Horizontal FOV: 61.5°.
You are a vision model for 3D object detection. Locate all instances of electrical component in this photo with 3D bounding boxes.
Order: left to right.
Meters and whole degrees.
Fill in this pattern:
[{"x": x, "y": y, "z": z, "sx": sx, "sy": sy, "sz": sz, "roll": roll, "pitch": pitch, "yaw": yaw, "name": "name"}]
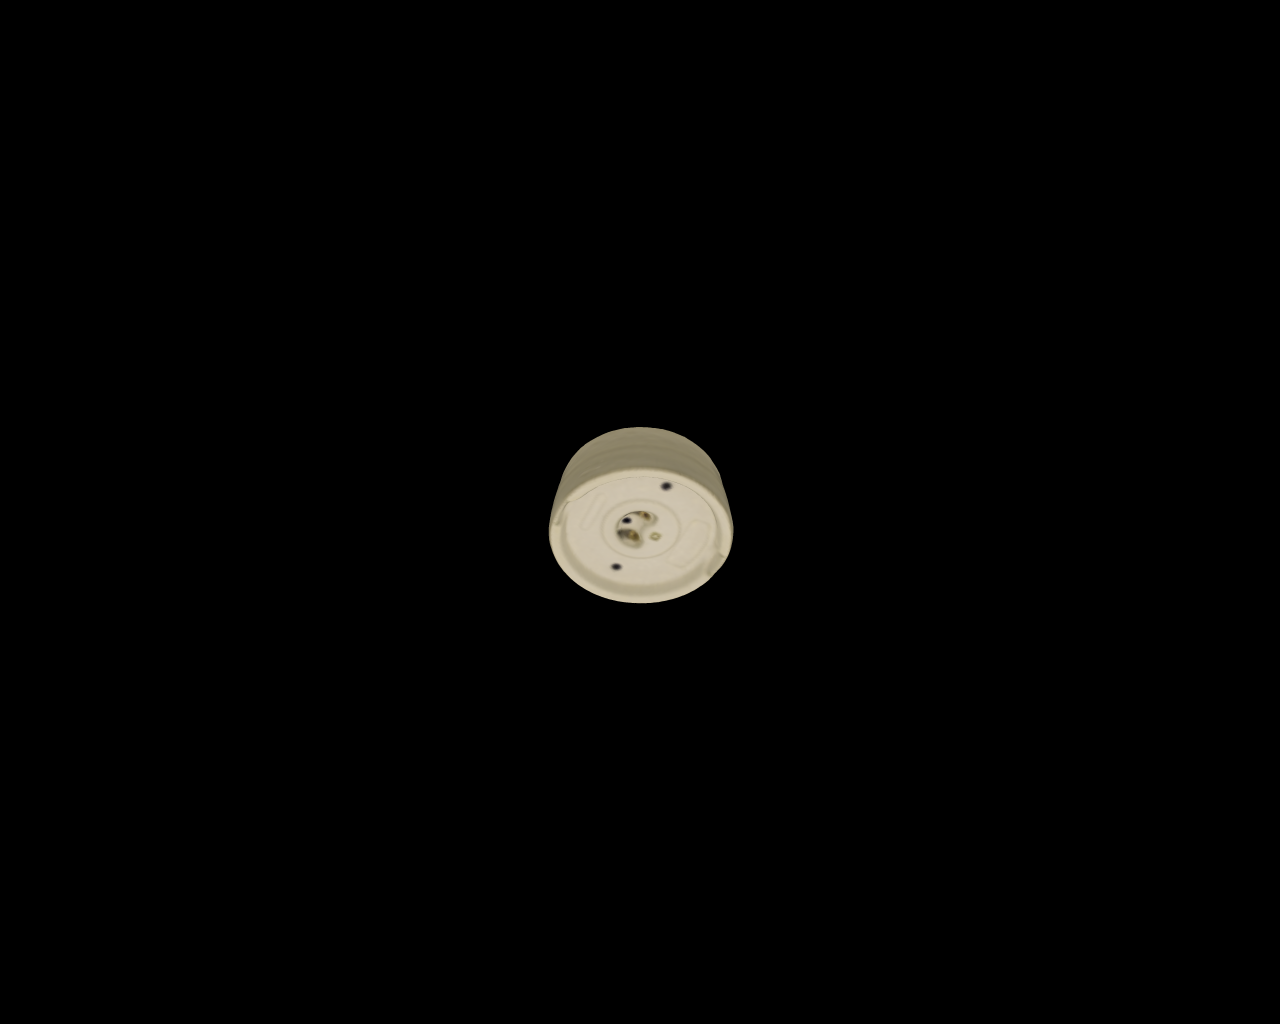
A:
[{"x": 0.001, "y": -0.003, "z": 0.650, "sx": 0.108, "sy": 0.108, "sz": 0.060, "roll": 0, "pitch": 40, "yaw": 0, "name": "electrical component"}]
